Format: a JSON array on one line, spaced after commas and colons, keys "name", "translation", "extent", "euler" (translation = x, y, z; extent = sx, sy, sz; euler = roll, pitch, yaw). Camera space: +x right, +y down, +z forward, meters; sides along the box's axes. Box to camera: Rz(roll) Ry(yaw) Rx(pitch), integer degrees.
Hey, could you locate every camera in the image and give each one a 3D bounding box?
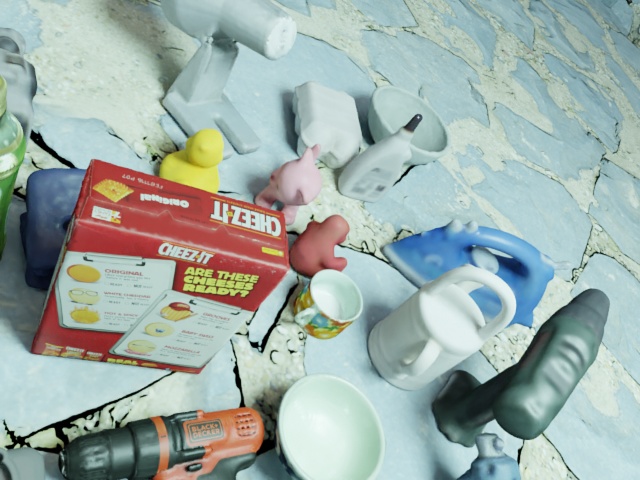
[{"name": "camera", "translation": [-0.377, -0.169, 0.596], "extent": [0.137, 0.100, 0.143], "euler": [-2, 57, -37]}]

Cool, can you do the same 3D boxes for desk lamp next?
[{"name": "desk lamp", "translation": [-0.127, -0.252, 0.762], "extent": [0.203, 0.213, 0.118], "euler": [50, 43, 10]}]

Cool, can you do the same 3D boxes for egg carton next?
[{"name": "egg carton", "translation": [0.009, -0.185, 0.913], "extent": [0.107, 0.069, 0.150], "euler": [13, 49, -28]}]

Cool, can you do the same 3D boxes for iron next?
[{"name": "iron", "translation": [0.236, 0.029, 0.847], "extent": [0.259, 0.141, 0.118], "euler": [24, 45, -18]}]

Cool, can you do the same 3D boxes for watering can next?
[{"name": "watering can", "translation": [0.152, 0.093, 0.694], "extent": [0.101, 0.193, 0.173], "euler": [27, 44, -15]}]

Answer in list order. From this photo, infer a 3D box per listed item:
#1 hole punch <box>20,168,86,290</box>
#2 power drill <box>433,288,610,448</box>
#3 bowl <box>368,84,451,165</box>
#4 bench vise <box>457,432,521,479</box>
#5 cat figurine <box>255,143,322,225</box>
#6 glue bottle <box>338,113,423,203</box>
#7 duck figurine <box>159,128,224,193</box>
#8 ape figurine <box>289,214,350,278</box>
[{"name": "hole punch", "translation": [-0.236, -0.010, 0.573], "extent": [0.109, 0.091, 0.101], "euler": [0, 56, -36]}, {"name": "power drill", "translation": [0.240, 0.162, 0.690], "extent": [0.075, 0.208, 0.230], "euler": [46, 42, 6]}, {"name": "bowl", "translation": [0.146, -0.190, 1.013], "extent": [0.168, 0.074, 0.167], "euler": [20, 46, -22]}, {"name": "bench vise", "translation": [0.216, 0.291, 0.557], "extent": [0.122, 0.219, 0.207], "euler": [-18, 68, -44]}, {"name": "cat figurine", "translation": [-0.028, -0.083, 0.765], "extent": [0.067, 0.117, 0.128], "euler": [34, 43, -8]}, {"name": "glue bottle", "translation": [0.099, -0.124, 0.850], "extent": [0.078, 0.173, 0.037], "euler": [12, 49, -28]}, {"name": "duck figurine", "translation": [-0.152, -0.097, 0.711], "extent": [0.078, 0.086, 0.104], "euler": [30, 43, -11]}, {"name": "ape figurine", "translation": [0.007, 0.003, 0.739], "extent": [0.076, 0.092, 0.077], "euler": [0, 56, -36]}]
